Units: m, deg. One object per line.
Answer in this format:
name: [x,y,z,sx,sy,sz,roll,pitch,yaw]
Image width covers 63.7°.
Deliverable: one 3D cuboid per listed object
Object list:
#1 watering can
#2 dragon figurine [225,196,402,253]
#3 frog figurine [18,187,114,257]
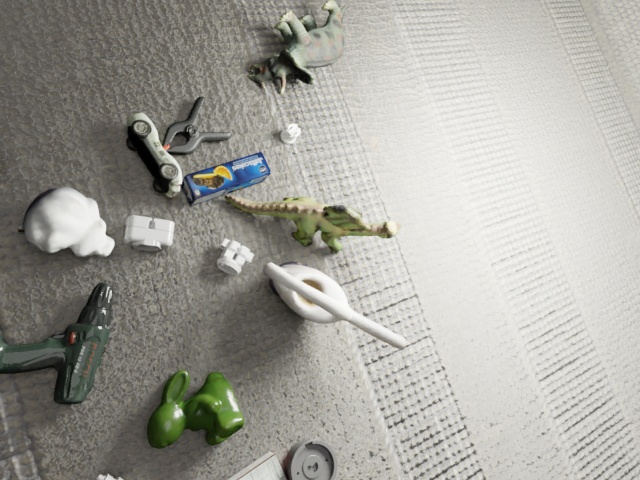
watering can: [0.015,0.140,1.144,0.345,0.225,0.104,32,85,-18]
dragon figurine: [0.004,-0.060,1.188,0.409,0.241,0.123,13,76,-25]
frog figurine: [-0.483,-0.022,1.003,0.159,0.120,0.140,37,43,0]
